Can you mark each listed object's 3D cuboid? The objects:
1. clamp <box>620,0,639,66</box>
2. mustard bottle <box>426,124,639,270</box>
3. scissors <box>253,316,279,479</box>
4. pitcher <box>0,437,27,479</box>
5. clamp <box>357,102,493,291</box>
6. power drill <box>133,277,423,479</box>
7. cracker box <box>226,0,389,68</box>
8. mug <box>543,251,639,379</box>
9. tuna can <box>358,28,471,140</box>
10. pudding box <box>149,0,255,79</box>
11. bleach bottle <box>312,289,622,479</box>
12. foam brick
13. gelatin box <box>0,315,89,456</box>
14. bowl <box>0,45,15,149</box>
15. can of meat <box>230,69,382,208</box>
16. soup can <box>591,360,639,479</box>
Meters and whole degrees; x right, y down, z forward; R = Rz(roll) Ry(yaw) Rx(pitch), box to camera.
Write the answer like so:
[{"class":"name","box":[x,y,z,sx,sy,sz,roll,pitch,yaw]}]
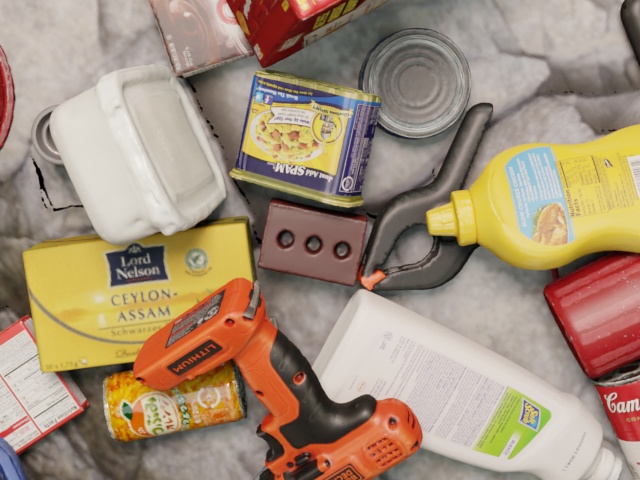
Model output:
[{"class":"clamp","box":[0.290,-0.086,0.831,0.164,0.036,0.210,16,96,-2]},{"class":"mustard bottle","box":[0.174,-0.027,0.786,0.191,0.058,0.096,-9,67,1]},{"class":"scissors","box":[-0.046,0.171,0.864,0.096,0.016,0.202,-20,96,1]},{"class":"pitcher","box":[-0.296,0.269,0.818,0.149,0.144,0.243,-12,102,34]},{"class":"clamp","box":[0.108,-0.010,0.836,0.171,0.039,0.120,-45,91,2]},{"class":"power drill","box":[-0.046,0.131,0.782,0.185,0.057,0.187,-36,111,19]},{"class":"cracker box","box":[0.047,-0.209,0.728,0.213,0.164,0.072,-30,94,-11]},{"class":"mug","box":[0.221,0.045,0.826,0.081,0.093,0.117,-27,66,7]},{"class":"tuna can","box":[0.073,-0.120,0.824,0.086,0.034,0.086,0,97,-1]},{"class":"pudding box","box":[-0.084,-0.189,0.810,0.090,0.039,0.113,-18,97,0]},{"class":"bleach bottle","box":[0.120,0.137,0.841,0.250,0.068,0.102,28,100,-7]},{"class":"foam brick","box":[-0.005,0.001,0.827,0.078,0.051,0.053,11,96,-3]},{"class":"gelatin box","box":[-0.239,0.117,0.847,0.073,0.030,0.089,-34,96,2]},{"class":"bowl","box":[-0.318,-0.111,0.806,0.162,0.055,0.162,0,97,-2]},{"class":"can of meat","box":[-0.010,-0.078,0.800,0.102,0.057,0.084,16,101,21]},{"class":"soup can","box":[0.264,0.141,0.841,0.068,0.068,0.102,-24,97,1]}]
